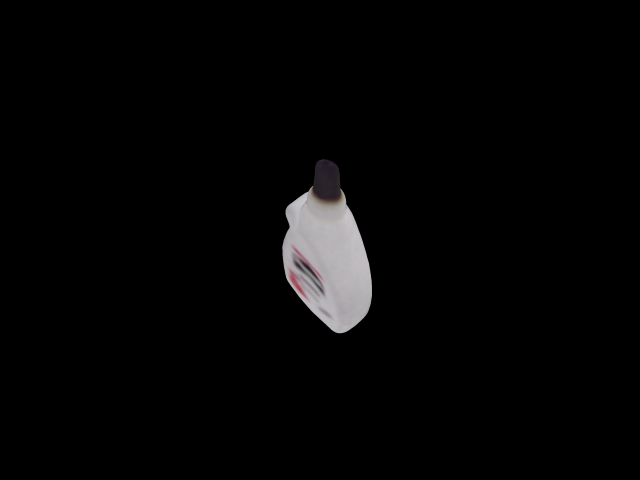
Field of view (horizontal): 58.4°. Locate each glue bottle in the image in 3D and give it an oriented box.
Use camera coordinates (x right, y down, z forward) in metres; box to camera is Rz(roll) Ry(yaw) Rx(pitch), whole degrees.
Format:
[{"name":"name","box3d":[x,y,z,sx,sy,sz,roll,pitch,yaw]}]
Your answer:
[{"name":"glue bottle","box3d":[0.004,0.001,0.400,0.037,0.173,0.078,-39,65,-22]}]
